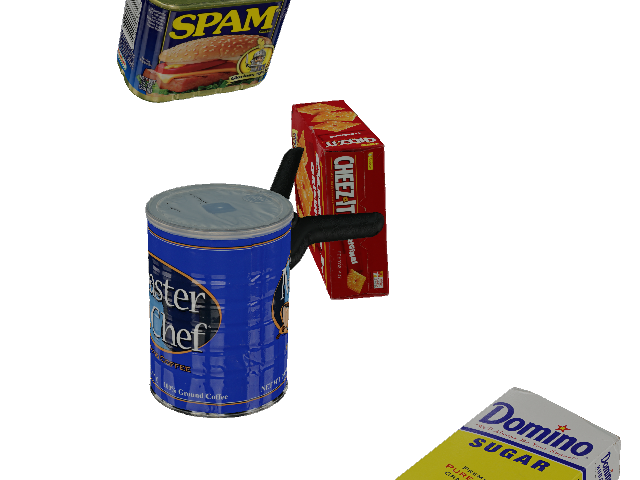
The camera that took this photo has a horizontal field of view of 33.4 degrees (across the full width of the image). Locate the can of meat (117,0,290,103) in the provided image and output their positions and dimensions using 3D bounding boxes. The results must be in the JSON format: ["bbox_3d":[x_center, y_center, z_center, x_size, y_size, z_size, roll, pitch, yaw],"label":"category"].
[{"bbox_3d":[-0.072,-0.136,0.659,0.101,0.057,0.084,-12,-31,-27],"label":"can of meat"}]

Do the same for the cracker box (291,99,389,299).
[{"bbox_3d":[0.018,-0.051,1.167,0.072,0.164,0.214,-6,21,-7],"label":"cracker box"}]

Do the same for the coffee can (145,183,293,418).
[{"bbox_3d":[-0.072,0.041,0.764,0.103,0.140,0.103,2,20,-1],"label":"coffee can"}]

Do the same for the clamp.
[{"bbox_3d":[-0.039,-0.022,0.969,0.171,0.039,0.120,-24,54,-32],"label":"clamp"}]

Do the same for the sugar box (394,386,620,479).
[{"bbox_3d":[0.111,0.171,0.712,0.176,0.048,0.093,-33,39,-31],"label":"sugar box"}]
